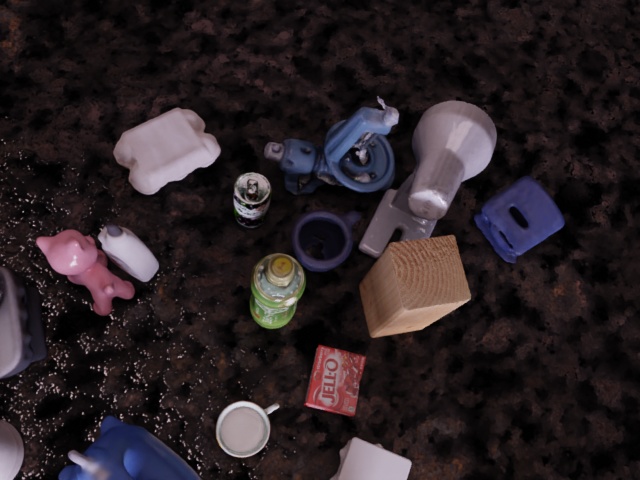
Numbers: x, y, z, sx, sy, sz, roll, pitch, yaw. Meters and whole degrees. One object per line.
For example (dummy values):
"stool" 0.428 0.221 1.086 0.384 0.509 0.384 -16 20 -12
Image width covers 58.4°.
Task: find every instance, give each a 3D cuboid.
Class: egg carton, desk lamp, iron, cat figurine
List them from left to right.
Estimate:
"cat figurine" -0.328 0.037 0.801 0.127 0.117 0.067 44 71 8
"iron" -0.201 0.330 0.706 0.258 0.141 0.119 35 70 5
"egg carton" -0.240 -0.140 0.901 0.150 0.069 0.107 -32 78 -17
"desk lamp" 0.163 -0.076 0.859 0.118 0.213 0.203 27 70 2

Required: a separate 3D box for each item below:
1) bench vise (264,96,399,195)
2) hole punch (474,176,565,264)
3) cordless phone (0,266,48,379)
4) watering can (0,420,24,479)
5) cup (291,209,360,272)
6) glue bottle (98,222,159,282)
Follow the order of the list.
"bench vise" 0.029 -0.127 0.854 0.207 0.219 0.121 -15 74 -12
"hole punch" 0.323 -0.033 0.932 0.101 0.091 0.108 -31 78 -16
"cordless phone" -0.427 0.097 0.731 0.094 0.185 0.147 -17 74 -13
"watering can" -0.435 0.250 0.672 0.101 0.194 0.173 -11 73 -11
"cup" 0.008 0.003 0.873 0.118 0.095 0.091 -37 79 -18
"glue bottle" -0.271 0.008 0.790 0.078 0.173 0.037 29 70 3
